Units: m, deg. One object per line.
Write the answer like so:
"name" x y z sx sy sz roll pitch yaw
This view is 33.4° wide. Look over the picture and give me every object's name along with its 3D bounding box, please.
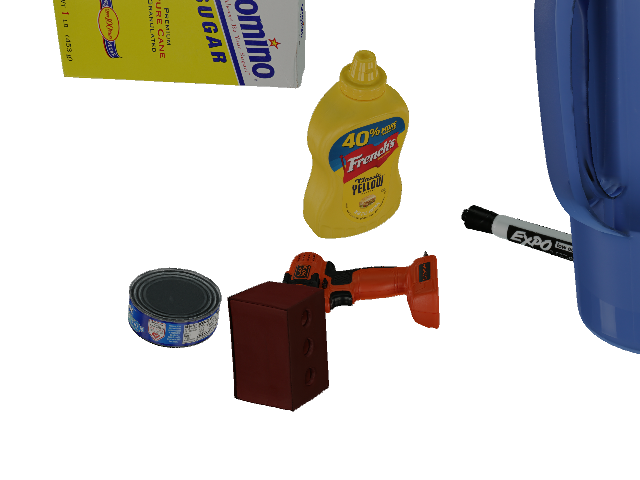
"sugar box" -0.100 -0.162 0.767 0.176 0.093 0.048 4 35 7
"power drill" 0.044 0.067 1.238 0.188 0.057 0.184 0 27 6
"tuna can" -0.137 0.063 0.999 0.086 0.034 0.086 8 31 -5
"mustard bottle" 0.034 -0.091 0.973 0.096 0.192 0.058 -18 49 -20
"foam brick" -0.029 0.074 0.766 0.051 0.078 0.052 6 17 32
"marker" 0.158 -0.003 0.788 0.121 0.020 0.020 20 11 33
"pitcher" 0.181 -0.061 0.559 0.149 0.243 0.145 -5 22 5
